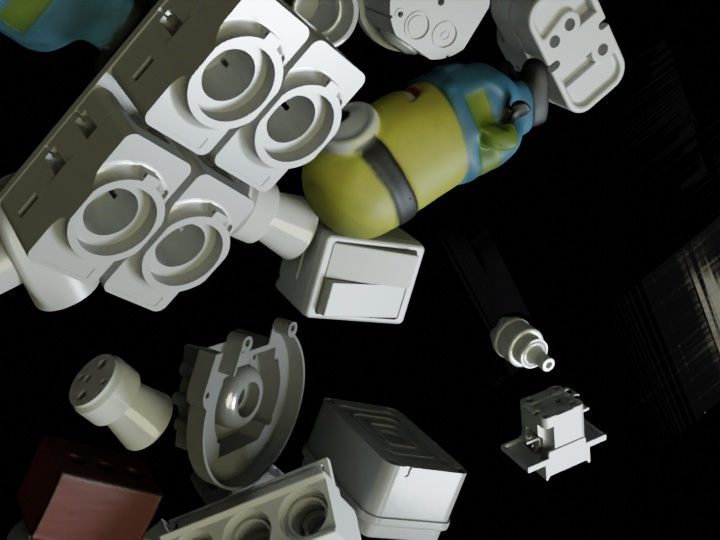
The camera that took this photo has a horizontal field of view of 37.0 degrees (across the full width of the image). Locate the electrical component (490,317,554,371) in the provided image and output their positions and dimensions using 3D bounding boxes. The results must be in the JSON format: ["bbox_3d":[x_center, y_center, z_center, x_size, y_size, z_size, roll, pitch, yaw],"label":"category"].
[{"bbox_3d":[0.132,0.062,0.854,0.035,0.061,0.035,-12,118,-24],"label":"electrical component"}]

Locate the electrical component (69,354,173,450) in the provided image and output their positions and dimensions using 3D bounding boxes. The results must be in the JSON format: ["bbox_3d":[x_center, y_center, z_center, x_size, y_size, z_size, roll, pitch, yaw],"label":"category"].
[{"bbox_3d":[-0.159,0.087,0.715,0.045,0.045,0.055,-46,125,-3],"label":"electrical component"}]

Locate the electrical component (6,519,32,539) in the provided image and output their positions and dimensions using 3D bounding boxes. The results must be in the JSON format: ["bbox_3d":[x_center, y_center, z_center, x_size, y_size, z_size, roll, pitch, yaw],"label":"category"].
[{"bbox_3d":[-0.194,0.205,0.731,0.079,0.077,0.044,12,106,-33],"label":"electrical component"}]

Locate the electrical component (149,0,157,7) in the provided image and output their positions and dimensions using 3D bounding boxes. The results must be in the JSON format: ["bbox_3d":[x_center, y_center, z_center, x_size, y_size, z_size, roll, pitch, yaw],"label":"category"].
[{"bbox_3d":[-0.102,-0.127,0.647,0.077,0.043,0.079,17,104,-34],"label":"electrical component"}]

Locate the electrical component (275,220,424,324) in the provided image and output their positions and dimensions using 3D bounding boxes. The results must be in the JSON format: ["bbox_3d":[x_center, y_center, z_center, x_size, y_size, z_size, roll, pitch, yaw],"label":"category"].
[{"bbox_3d":[0.000,0.000,0.752,0.096,0.061,0.061,6,109,-31],"label":"electrical component"}]

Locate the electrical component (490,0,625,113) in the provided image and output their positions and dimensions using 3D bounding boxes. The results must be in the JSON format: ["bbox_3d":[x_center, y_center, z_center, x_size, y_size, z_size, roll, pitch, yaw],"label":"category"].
[{"bbox_3d":[0.135,-0.163,0.752,0.054,0.059,0.095,-41,126,-7],"label":"electrical component"}]

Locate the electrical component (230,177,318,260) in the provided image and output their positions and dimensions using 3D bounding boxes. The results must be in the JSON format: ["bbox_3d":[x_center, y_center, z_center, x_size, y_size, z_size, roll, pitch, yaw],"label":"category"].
[{"bbox_3d":[-0.062,-0.036,0.711,0.055,0.045,0.045,23,100,-35],"label":"electrical component"}]

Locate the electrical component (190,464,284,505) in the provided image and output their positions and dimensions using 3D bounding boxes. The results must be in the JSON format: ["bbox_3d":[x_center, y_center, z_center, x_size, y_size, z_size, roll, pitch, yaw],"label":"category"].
[{"bbox_3d":[-0.073,0.174,0.796,0.050,0.056,0.089,-44,126,-4],"label":"electrical component"}]

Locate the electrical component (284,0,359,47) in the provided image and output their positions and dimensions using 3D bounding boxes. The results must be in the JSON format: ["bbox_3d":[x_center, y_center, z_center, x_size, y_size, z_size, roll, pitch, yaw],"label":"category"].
[{"bbox_3d":[-0.032,-0.163,0.662,0.045,0.055,0.045,-12,118,-24],"label":"electrical component"}]

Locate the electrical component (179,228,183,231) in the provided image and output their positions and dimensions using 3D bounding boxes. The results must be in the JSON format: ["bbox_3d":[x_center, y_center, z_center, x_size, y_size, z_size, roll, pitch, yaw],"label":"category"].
[{"bbox_3d":[-0.114,-0.040,0.687,0.035,0.035,0.061,-14,116,-23],"label":"electrical component"}]

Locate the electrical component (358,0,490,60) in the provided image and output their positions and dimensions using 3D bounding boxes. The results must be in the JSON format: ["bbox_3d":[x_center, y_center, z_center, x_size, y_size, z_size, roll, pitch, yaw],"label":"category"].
[{"bbox_3d":[0.040,-0.178,0.697,0.080,0.051,0.080,-12,118,-24],"label":"electrical component"}]

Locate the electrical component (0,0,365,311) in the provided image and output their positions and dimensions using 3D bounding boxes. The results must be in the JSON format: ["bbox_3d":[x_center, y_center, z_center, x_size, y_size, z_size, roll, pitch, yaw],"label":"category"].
[{"bbox_3d":[-0.096,-0.070,0.598,0.186,0.060,0.105,-47,143,10],"label":"electrical component"}]

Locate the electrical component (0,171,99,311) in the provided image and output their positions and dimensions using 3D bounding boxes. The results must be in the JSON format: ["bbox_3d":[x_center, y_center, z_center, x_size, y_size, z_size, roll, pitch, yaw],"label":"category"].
[{"bbox_3d":[-0.207,-0.010,0.643,0.079,0.043,0.077,-29,123,-15],"label":"electrical component"}]

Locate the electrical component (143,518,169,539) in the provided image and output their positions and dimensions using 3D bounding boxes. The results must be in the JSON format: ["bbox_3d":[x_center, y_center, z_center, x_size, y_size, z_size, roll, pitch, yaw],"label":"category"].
[{"bbox_3d":[-0.129,0.232,0.795,0.056,0.050,0.089,-41,125,-7],"label":"electrical component"}]

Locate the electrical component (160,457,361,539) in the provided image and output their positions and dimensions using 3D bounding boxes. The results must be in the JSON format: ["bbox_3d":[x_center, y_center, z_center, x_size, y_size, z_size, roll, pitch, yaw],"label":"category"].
[{"bbox_3d":[-0.063,0.187,0.722,0.121,0.078,0.063,-23,141,9],"label":"electrical component"}]

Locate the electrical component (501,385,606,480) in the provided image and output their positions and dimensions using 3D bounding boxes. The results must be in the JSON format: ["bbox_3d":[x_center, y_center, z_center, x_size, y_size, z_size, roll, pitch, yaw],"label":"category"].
[{"bbox_3d":[0.165,0.137,0.921,0.081,0.042,0.063,-19,117,-21],"label":"electrical component"}]

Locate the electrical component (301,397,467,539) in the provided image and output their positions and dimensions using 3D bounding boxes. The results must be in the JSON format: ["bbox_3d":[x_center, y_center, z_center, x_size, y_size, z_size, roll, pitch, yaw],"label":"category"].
[{"bbox_3d":[0.015,0.147,0.798,0.078,0.113,0.057,13,102,-33],"label":"electrical component"}]
